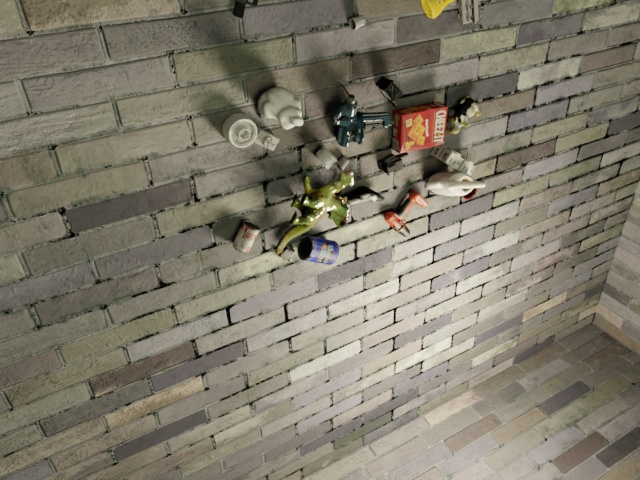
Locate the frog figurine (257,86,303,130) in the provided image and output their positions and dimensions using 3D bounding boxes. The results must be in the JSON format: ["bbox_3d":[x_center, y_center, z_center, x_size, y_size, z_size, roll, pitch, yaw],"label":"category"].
[{"bbox_3d":[-0.123,-0.424,1.661,0.138,0.162,0.120,-7,120,-29],"label":"frog figurine"}]

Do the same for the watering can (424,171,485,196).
[{"bbox_3d":[0.527,-0.237,2.169,0.348,0.225,0.103,-3,98,-27],"label":"watering can"}]

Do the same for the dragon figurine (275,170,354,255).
[{"bbox_3d":[0.006,-0.098,1.947,0.242,0.124,0.404,16,114,-26],"label":"dragon figurine"}]
